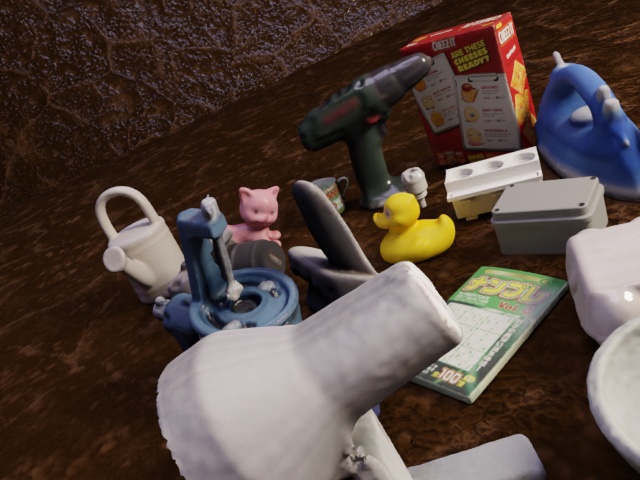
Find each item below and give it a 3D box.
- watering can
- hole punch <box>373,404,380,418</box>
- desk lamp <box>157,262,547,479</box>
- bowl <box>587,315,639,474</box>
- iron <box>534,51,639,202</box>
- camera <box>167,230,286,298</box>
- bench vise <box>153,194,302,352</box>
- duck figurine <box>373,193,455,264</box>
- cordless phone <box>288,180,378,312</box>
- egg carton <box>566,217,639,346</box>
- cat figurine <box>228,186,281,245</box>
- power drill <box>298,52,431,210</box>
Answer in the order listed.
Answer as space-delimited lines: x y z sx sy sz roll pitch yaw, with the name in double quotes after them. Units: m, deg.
-0.295 0.004 0.939 0.101 0.194 0.172 -27 24 -6 "watering can"
-0.003 0.145 0.511 0.101 0.091 0.108 -16 25 18 "hole punch"
0.032 0.125 0.369 0.203 0.214 0.118 -22 24 5 "desk lamp"
0.262 0.112 0.358 0.167 0.075 0.167 -20 24 10 "bowl"
0.358 -0.161 0.750 0.118 0.142 0.258 -19 25 11 "iron"
-0.130 0.041 0.827 0.136 0.101 0.143 -11 27 27 "camera"
-0.123 0.063 0.630 0.207 0.220 0.121 -16 26 18 "bench vise"
0.119 -0.022 0.750 0.104 0.086 0.077 -12 27 25 "duck figurine"
0.006 0.002 0.679 0.094 0.185 0.147 -33 26 -20 "cordless phone"
0.277 0.037 0.505 0.107 0.069 0.150 -15 26 19 "egg carton"
-0.117 -0.035 0.950 0.127 0.118 0.067 -21 24 5 "cat figurine"
0.091 -0.163 0.912 0.229 0.209 0.075 -18 25 14 "power drill"
